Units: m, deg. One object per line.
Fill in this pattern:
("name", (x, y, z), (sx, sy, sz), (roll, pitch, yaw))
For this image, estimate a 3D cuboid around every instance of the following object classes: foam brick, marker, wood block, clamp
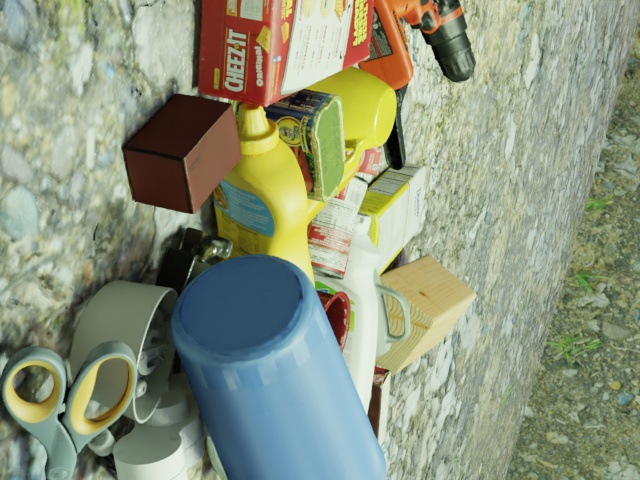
("foam brick", (-0.101, -0.065, 0.793), (0.078, 0.051, 0.053), (-55, 150, -44))
("marker", (-0.156, 0.181, 0.852), (0.121, 0.020, 0.020), (71, 38, -55))
("wood block", (0.116, 0.090, 1.353), (0.090, 0.091, 0.205), (-55, 165, 18))
("clamp", (0.075, -0.153, 1.199), (0.120, 0.039, 0.171), (3, 102, -64))

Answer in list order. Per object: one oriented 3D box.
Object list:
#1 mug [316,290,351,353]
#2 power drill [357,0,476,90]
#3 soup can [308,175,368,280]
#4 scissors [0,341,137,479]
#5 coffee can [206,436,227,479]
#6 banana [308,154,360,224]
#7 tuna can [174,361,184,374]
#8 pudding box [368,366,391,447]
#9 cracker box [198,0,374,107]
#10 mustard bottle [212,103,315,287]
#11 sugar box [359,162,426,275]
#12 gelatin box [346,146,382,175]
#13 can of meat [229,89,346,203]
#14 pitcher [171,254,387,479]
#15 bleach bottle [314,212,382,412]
("mug", (-0.030, 0.087, 1.027), (0.117, 0.082, 0.093), (-20, 121, -66))
("power drill", (0.096, -0.224, 1.118), (0.184, 0.057, 0.187), (64, 36, -18))
("soup can", (0.004, -0.018, 1.068), (0.068, 0.069, 0.102), (28, 76, -68))
("scissors", (-0.192, 0.145, 0.723), (0.096, 0.016, 0.202), (22, 112, -28))
("coffee can", (-0.034, 0.183, 1.048), (0.140, 0.103, 0.103), (-21, 122, -65))
("banana", (-0.025, -0.002, 1.003), (0.037, 0.069, 0.197), (98, 12, -71))
("tuna can", (-0.093, 0.102, 0.944), (0.086, 0.034, 0.086), (14, 90, -69))
("pudding box", (0.033, 0.192, 1.244), (0.039, 0.090, 0.113), (-50, 148, -50))
("cracker box", (-0.020, -0.215, 0.879), (0.213, 0.072, 0.164), (-40, 140, -59))
("mustard bottle", (-0.050, -0.027, 0.884), (0.058, 0.096, 0.192), (-30, 133, -31))
("sugar box", (0.077, -0.024, 1.285), (0.176, 0.048, 0.093), (-47, 145, -58))
("gelatin box", (0.036, -0.115, 1.112), (0.073, 0.030, 0.089), (5, 98, -50))
("can of meat", (-0.026, -0.086, 0.924), (0.102, 0.084, 0.057), (84, 29, -41))
("pitcher", (-0.036, 0.120, 0.844), (0.144, 0.149, 0.243), (-58, 147, -34))
("bleach bottle", (0.022, 0.095, 1.135), (0.068, 0.103, 0.251), (-23, 125, -73))
